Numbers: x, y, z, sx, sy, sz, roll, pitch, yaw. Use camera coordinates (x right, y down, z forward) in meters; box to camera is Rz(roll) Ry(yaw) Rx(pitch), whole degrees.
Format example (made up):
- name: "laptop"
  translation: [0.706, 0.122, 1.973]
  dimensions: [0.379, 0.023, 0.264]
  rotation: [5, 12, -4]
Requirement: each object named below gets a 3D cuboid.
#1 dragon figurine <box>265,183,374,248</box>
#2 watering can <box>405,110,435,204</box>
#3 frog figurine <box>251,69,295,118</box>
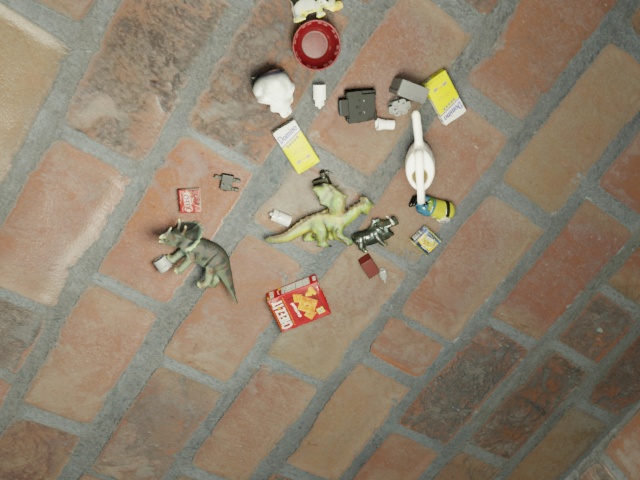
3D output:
- name: "dragon figurine"
  translation: [0.006, -0.095, 1.891]
  dimensions: [0.411, 0.124, 0.239]
  rotation: [-1, 110, -13]
- name: "watering can"
  translation: [0.351, -0.302, 1.814]
  dimensions: [0.104, 0.228, 0.342]
  rotation: [-2, 114, 11]
- name: "frog figurine"
  translation: [-0.148, -0.483, 1.716]
  dimensions: [0.138, 0.123, 0.158]
  rotation: [-23, 103, -21]
